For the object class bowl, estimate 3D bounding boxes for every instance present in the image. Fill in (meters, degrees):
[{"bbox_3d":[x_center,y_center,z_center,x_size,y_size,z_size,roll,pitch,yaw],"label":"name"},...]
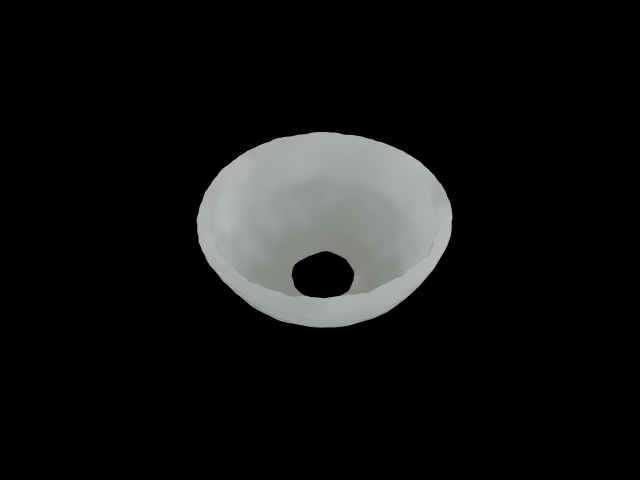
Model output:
[{"bbox_3d":[0.004,0.001,0.400,0.167,0.075,0.167,0,46,0],"label":"bowl"}]
